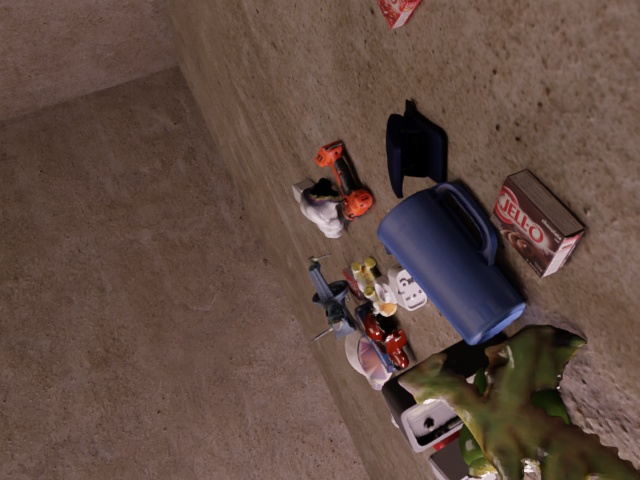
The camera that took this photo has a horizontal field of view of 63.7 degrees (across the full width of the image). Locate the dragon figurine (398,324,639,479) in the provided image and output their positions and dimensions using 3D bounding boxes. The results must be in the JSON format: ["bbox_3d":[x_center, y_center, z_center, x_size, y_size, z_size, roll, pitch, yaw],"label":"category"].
[{"bbox_3d":[0.304,0.236,0.682,0.410,0.244,0.122,-1,-7,27],"label":"dragon figurine"}]

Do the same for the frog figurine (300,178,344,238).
[{"bbox_3d":[0.004,-0.072,1.435,0.139,0.156,0.124,32,46,33],"label":"frog figurine"}]

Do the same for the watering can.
[{"bbox_3d":[0.126,0.315,1.613,0.104,0.348,0.223,-24,0,-15],"label":"watering can"}]
